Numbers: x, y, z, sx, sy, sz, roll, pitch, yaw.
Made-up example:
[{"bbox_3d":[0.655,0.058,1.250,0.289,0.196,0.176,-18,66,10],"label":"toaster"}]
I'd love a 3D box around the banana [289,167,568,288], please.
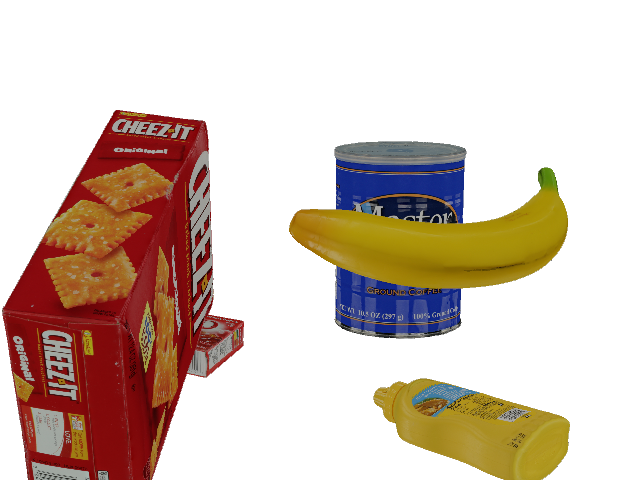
[{"bbox_3d":[0.078,-0.001,0.617,0.197,0.037,0.070,-9,42,-32],"label":"banana"}]

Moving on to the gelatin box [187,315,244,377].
[{"bbox_3d":[-0.125,0.090,0.975,0.089,0.030,0.073,9,20,22],"label":"gelatin box"}]

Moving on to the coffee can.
[{"bbox_3d":[0.062,-0.004,0.845,0.103,0.140,0.103,0,11,0],"label":"coffee can"}]

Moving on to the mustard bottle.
[{"bbox_3d":[0.130,0.172,1.008,0.192,0.058,0.096,13,20,40],"label":"mustard bottle"}]

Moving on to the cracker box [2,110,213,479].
[{"bbox_3d":[-0.119,0.043,0.661,0.072,0.164,0.213,7,36,5],"label":"cracker box"}]
